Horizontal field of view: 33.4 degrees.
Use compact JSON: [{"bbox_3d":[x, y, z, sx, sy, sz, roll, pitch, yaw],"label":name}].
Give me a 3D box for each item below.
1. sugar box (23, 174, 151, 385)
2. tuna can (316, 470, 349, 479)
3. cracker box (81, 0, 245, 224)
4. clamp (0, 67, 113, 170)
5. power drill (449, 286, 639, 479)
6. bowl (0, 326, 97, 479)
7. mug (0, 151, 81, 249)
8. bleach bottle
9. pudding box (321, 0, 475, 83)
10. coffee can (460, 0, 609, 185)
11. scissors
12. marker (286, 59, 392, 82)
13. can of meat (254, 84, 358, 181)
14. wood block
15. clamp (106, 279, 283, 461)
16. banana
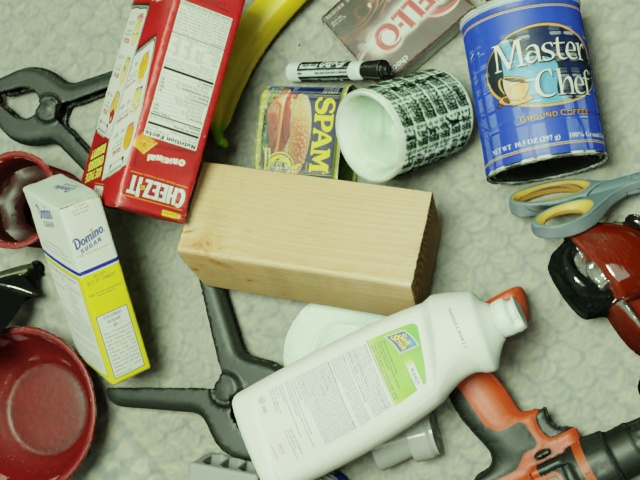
[{"bbox_3d":[-0.210,0.034,0.964,0.093,0.048,0.176,24,130,52],"label":"sugar box"},{"bbox_3d":[-0.006,0.244,0.953,0.086,0.033,0.086,-2,84,16],"label":"tuna can"},{"bbox_3d":[-0.144,-0.127,0.964,0.072,0.164,0.214,16,88,-24],"label":"cracker box"},{"bbox_3d":[-0.261,-0.117,1.061,0.171,0.039,0.120,5,81,14],"label":"clamp"},{"bbox_3d":[0.180,0.137,0.897,0.184,0.057,0.188,-29,77,11],"label":"power drill"},{"bbox_3d":[-0.276,0.164,1.027,0.162,0.055,0.162,-2,84,16],"label":"bowl"},{"bbox_3d":[-0.286,-0.040,1.037,0.117,0.081,0.093,32,94,16],"label":"mug"},{"bbox_3d":[0.055,0.119,0.878,0.251,0.068,0.102,-27,78,16],"label":"bleach bottle"},{"bbox_3d":[0.072,-0.203,0.972,0.113,0.039,0.090,-41,76,9],"label":"pudding box"},{"bbox_3d":[0.180,-0.126,0.900,0.103,0.102,0.140,-10,82,15],"label":"coffee can"},{"bbox_3d":[0.257,-0.038,0.885,0.202,0.096,0.016,-9,117,17],"label":"scissors"},{"bbox_3d":[0.017,-0.153,0.966,0.121,0.020,0.020,7,86,44],"label":"marker"},{"bbox_3d":[-0.011,-0.091,0.977,0.084,0.057,0.102,4,85,19],"label":"can of meat"},{"bbox_3d":[-0.006,0.002,0.936,0.206,0.090,0.091,8,69,15],"label":"wood block"},{"bbox_3d":[-0.092,0.143,0.986,0.210,0.036,0.164,44,98,19],"label":"clamp"},{"bbox_3d":[-0.062,-0.178,1.005,0.070,0.037,0.198,26,87,34],"label":"banana"}]
